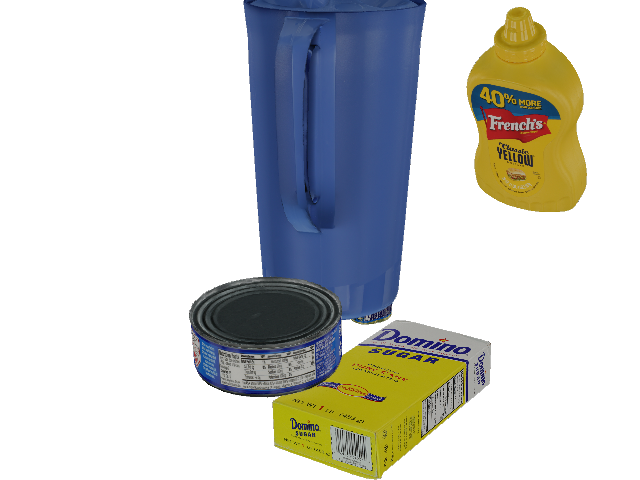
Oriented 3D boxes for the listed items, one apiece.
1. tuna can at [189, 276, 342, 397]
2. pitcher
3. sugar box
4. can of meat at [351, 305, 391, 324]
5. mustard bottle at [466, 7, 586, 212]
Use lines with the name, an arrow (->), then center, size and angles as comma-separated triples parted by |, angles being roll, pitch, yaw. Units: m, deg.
tuna can -> -0.030, 0.053, 0.601 | 0.086, 0.034, 0.086 | -2, 23, 1
pitcher -> 0.006, -0.064, 0.805 | 0.149, 0.243, 0.145 | -10, 21, -28
sugar box -> 0.052, 0.116, 0.826 | 0.093, 0.048, 0.175 | 12, 26, 33
can of meat -> 0.045, 0.036, 1.226 | 0.057, 0.084, 0.102 | -13, 38, -18
mustard bottle -> 0.171, -0.111, 0.891 | 0.096, 0.191, 0.058 | 19, 54, 30
